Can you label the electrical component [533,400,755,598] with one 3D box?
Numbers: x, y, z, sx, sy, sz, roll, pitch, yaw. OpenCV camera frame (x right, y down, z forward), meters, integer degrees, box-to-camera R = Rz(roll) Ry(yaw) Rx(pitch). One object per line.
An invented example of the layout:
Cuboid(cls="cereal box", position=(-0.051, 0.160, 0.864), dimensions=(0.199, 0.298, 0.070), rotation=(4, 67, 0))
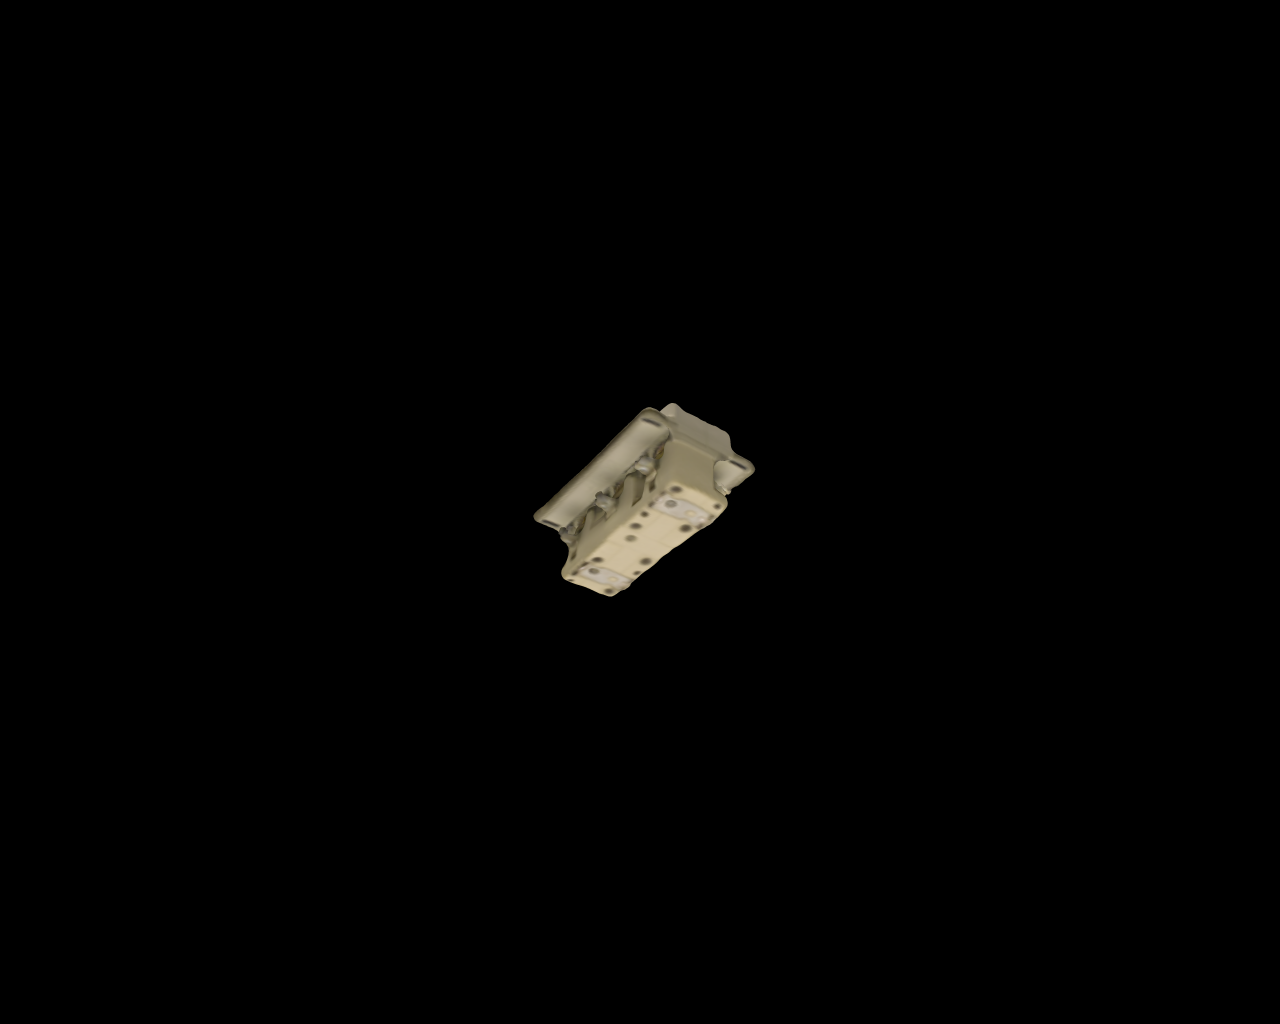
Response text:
Cuboid(cls="electrical component", position=(0.001, -0.003, 0.650), dimensions=(0.079, 0.063, 0.121), rotation=(25, -44, -28))
